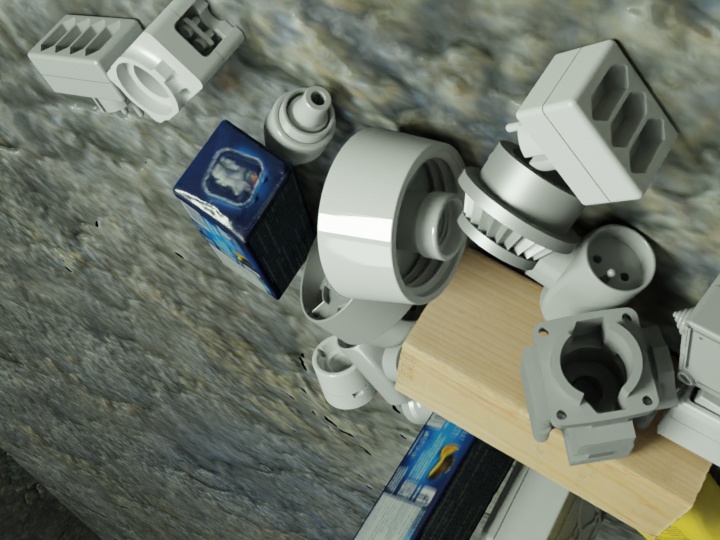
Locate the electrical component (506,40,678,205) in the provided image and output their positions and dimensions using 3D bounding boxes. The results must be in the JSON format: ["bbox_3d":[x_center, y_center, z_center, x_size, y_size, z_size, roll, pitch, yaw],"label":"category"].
[{"bbox_3d":[0.107,-0.071,0.549,0.065,0.047,0.077,47,152,-25],"label":"electrical component"}]

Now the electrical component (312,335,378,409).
[{"bbox_3d":[-0.013,0.091,0.979,0.055,0.055,0.047,18,146,33],"label":"electrical component"}]

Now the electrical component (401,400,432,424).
[{"bbox_3d":[0.065,0.114,0.940,0.040,0.040,0.046,46,148,-23],"label":"electrical component"}]

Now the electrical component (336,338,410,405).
[{"bbox_3d":[0.030,0.076,0.910,0.079,0.043,0.077,2,139,50],"label":"electrical component"}]

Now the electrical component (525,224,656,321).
[{"bbox_3d":[0.127,-0.002,0.649,0.079,0.044,0.077,33,155,4],"label":"electrical component"}]

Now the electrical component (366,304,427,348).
[{"bbox_3d":[0.040,0.041,0.835,0.079,0.043,0.077,37,155,-4],"label":"electrical component"}]

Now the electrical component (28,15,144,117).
[{"bbox_3d":[-0.184,-0.141,0.787,0.083,0.047,0.075,14,148,38],"label":"electrical component"}]

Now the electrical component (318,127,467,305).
[{"bbox_3d":[0.029,-0.030,0.654,0.060,0.108,0.108,11,146,31],"label":"electrical component"}]

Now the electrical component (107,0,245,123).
[{"bbox_3d":[-0.126,-0.138,0.710,0.050,0.055,0.089,43,154,-16],"label":"electrical component"}]

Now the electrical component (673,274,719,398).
[{"bbox_3d":[0.222,0.039,0.594,0.096,0.061,0.061,30,156,29],"label":"electrical component"}]

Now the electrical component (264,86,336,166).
[{"bbox_3d":[-0.036,-0.096,0.688,0.043,0.043,0.062,37,154,-5],"label":"electrical component"}]

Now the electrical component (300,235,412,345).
[{"bbox_3d":[0.000,0.000,0.755,0.064,0.099,0.099,41,155,-26],"label":"electrical component"}]

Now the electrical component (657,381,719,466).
[{"bbox_3d":[0.240,0.086,0.646,0.096,0.061,0.061,28,154,14],"label":"electrical component"}]

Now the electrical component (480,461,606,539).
[{"bbox_3d":[0.160,0.216,0.919,0.056,0.108,0.108,14,148,33],"label":"electrical component"}]
